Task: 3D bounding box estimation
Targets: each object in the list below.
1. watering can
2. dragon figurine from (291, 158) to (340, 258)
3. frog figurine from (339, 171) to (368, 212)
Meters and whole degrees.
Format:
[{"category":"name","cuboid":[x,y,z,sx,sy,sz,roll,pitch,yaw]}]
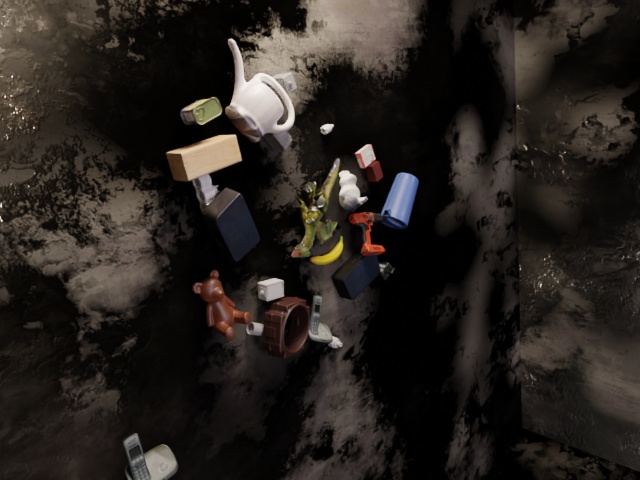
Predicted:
[{"category":"watering can","cuboid":[-0.233,-0.477,1.717,0.344,0.103,0.228,45,66,-22]},{"category":"dragon figurine","cuboid":[0.006,-0.102,2.024,0.417,0.123,0.237,-55,147,-24]},{"category":"frog figurine","cuboid":[0.115,-0.201,2.112,0.159,0.121,0.139,51,30,1]}]
